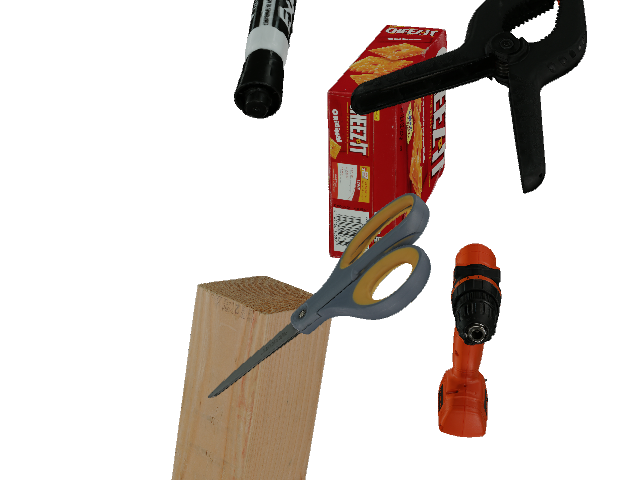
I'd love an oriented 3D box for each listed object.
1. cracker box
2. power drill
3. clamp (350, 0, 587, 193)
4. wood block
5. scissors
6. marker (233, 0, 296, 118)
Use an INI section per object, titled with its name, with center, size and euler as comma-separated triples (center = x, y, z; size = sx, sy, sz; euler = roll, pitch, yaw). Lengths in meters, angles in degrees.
[cracker box]
center = 0.069, -0.098, 1.022
size = 0.072, 0.164, 0.213
euler = 7, 28, 17
[power drill]
center = 0.164, 0.117, 1.162
size = 0.057, 0.188, 0.184
euler = 7, 25, 7
[clamp]
center = 0.149, -0.131, 0.821
size = 0.165, 0.209, 0.036
euler = 36, -22, 28
[wood block]
center = -0.063, 0.145, 0.955
size = 0.090, 0.206, 0.090
euler = 19, 17, 38
[scissors]
center = 0.002, 0.054, 0.681
size = 0.016, 0.202, 0.096
euler = 37, 11, -27
[marker]
center = -0.020, -0.095, 0.449
size = 0.020, 0.121, 0.020
euler = 3, -42, 3
